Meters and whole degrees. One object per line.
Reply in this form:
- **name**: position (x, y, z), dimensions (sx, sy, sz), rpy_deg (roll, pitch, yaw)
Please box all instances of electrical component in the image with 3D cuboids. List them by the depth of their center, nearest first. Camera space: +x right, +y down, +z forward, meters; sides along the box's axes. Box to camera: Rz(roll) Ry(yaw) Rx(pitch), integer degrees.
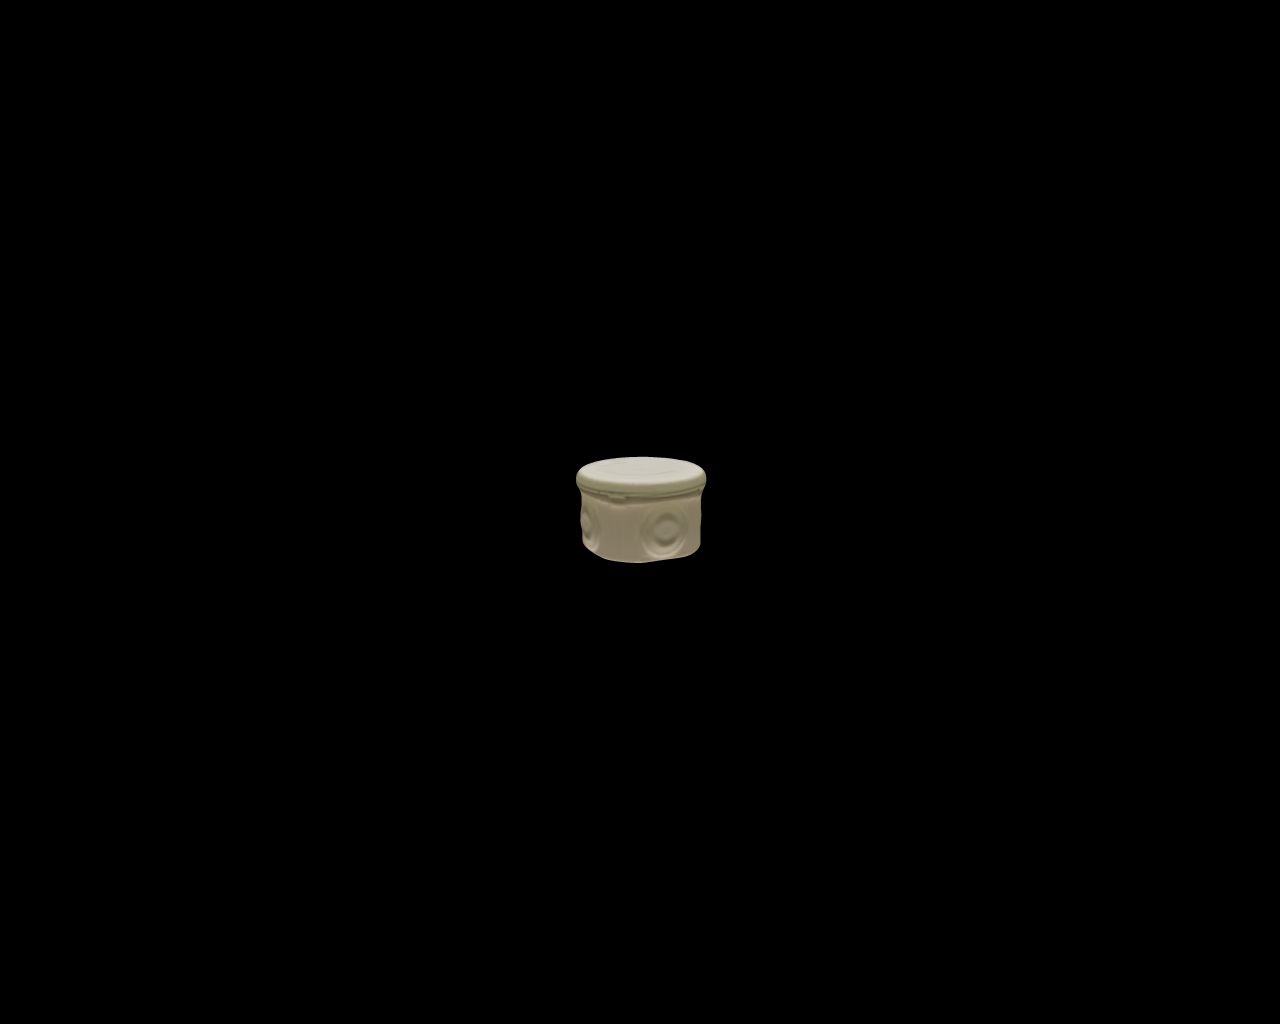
- **electrical component**: position (0.001, -0.003, 0.650), dimensions (0.080, 0.051, 0.080), rpy_deg (0, 14, 0)
